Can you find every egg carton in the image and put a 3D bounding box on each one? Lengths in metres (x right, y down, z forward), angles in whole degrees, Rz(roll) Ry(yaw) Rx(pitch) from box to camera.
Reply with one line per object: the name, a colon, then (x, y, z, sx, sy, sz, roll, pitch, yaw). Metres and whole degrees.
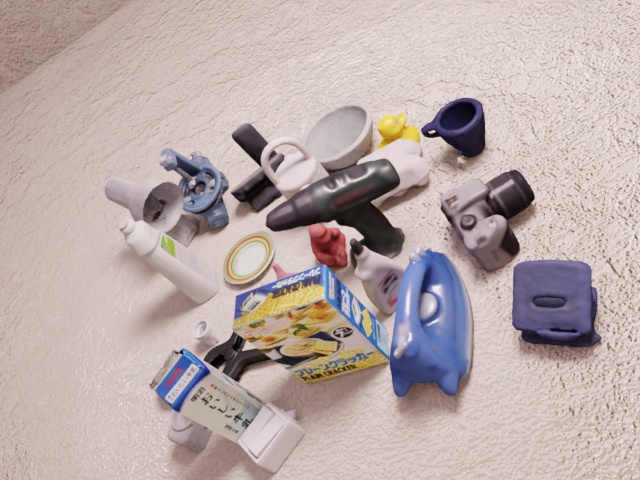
egg carton: (0.135, -0.127, 1.104, 0.150, 0.070, 0.107, -27, 45, 16)

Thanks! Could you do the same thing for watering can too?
watering can: (-0.038, -0.125, 1.136, 0.101, 0.195, 0.172, -51, 43, -9)

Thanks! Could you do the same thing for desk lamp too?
desk lamp: (-0.382, -0.062, 1.322, 0.202, 0.214, 0.118, 11, 64, 41)

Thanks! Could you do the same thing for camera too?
camera: (0.275, -0.049, 0.916, 0.136, 0.101, 0.143, -33, 43, 10)

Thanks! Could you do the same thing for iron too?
iron: (0.153, 0.096, 0.858, 0.118, 0.142, 0.258, -11, 51, 30)

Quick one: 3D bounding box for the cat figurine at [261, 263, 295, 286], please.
cat figurine: (-0.063, 0.095, 1.034, 0.067, 0.118, 0.127, -29, 44, 14)

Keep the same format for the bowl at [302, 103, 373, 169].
bowl: (0.049, -0.209, 1.229, 0.167, 0.075, 0.167, -19, 47, 23)

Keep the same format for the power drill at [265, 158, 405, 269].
power drill: (0.049, -0.034, 0.988, 0.229, 0.209, 0.075, -33, 43, 10)

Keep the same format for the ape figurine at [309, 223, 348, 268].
ape figurine: (0.010, 0.004, 1.073, 0.075, 0.092, 0.078, 20, 70, 44)

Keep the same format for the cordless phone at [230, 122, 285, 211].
cordless phone: (-0.157, -0.167, 1.263, 0.147, 0.186, 0.094, -39, 43, 4)

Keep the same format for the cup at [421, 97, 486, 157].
cup: (0.254, -0.194, 1.052, 0.117, 0.095, 0.091, -15, 49, 26)

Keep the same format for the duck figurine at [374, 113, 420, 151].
duck figurine: (0.143, -0.209, 1.152, 0.104, 0.086, 0.077, -43, 43, -1)

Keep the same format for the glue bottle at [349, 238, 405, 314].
glue bottle: (0.089, 0.049, 0.918, 0.037, 0.174, 0.078, 25, 73, 45)

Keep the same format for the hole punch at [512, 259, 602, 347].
hole punch: (0.320, 0.086, 0.781, 0.108, 0.091, 0.101, -3, 56, 35)

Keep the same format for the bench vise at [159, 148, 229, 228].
bench vise: (-0.303, -0.147, 1.328, 0.121, 0.220, 0.206, -43, 43, -1)
